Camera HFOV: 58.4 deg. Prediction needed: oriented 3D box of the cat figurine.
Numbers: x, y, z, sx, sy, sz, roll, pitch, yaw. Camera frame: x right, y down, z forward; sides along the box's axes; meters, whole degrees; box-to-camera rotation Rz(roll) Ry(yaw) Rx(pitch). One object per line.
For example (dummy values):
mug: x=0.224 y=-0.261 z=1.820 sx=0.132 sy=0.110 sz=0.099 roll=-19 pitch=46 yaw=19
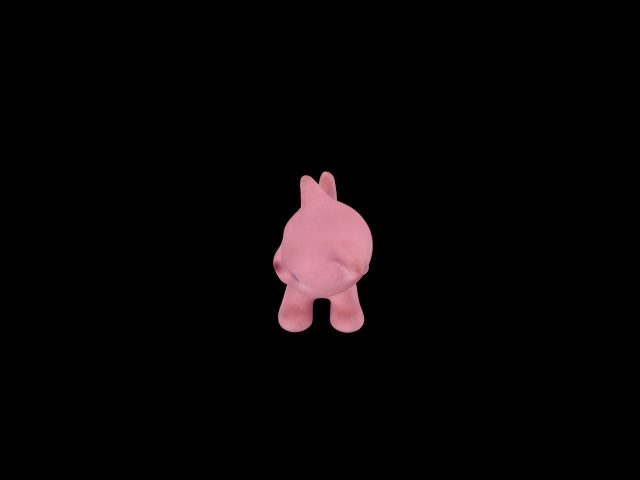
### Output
cat figurine: x=0.004 y=0.001 z=0.400 sx=0.067 sy=0.118 sz=0.128 roll=2 pitch=36 yaw=3
